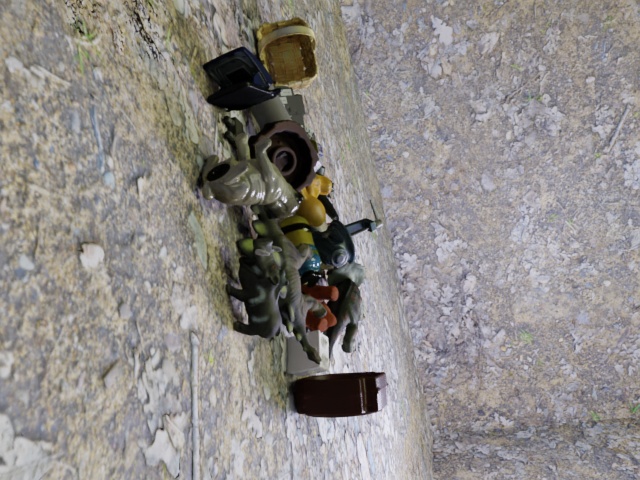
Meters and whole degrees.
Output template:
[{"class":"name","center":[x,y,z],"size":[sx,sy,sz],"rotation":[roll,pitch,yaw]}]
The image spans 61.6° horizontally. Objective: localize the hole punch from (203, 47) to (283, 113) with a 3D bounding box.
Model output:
[{"class":"hole punch","center":[-0.165,-0.324,1.101],"size":[0.115,0.142,0.092],"rotation":[3,72,-63]}]

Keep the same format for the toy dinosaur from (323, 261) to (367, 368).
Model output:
[{"class":"toy dinosaur","center":[0.066,0.184,1.524],"size":[0.405,0.131,0.192],"rotation":[-75,163,-69]}]

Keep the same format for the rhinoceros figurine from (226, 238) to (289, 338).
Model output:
[{"class":"rhinoceros figurine","center":[-0.113,0.092,1.015],"size":[0.073,0.112,0.190],"rotation":[-9,96,-66]}]

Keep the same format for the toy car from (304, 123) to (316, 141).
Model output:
[{"class":"toy car","center":[-0.068,-0.310,1.545],"size":[0.201,0.074,0.056],"rotation":[30,51,-71]}]

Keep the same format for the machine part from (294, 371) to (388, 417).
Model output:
[{"class":"machine part","center":[0.054,0.363,1.272],"size":[0.201,0.202,0.087],"rotation":[29,54,-71]}]

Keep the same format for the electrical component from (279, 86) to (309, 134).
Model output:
[{"class":"electrical component","center":[-0.096,-0.328,1.389],"size":[0.115,0.058,0.134],"rotation":[-15,96,-43]}]

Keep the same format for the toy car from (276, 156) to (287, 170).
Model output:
[{"class":"toy car","center":[-0.119,-0.182,1.307],"size":[0.089,0.053,0.202],"rotation":[53,21,-14]}]

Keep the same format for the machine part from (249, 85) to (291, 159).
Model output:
[{"class":"machine part","center":[-0.110,-0.284,1.279],"size":[0.243,0.079,0.079],"rotation":[61,17,-4]}]

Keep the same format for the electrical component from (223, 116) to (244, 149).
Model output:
[{"class":"electrical component","center":[-0.182,-0.229,1.165],"size":[0.094,0.021,0.063],"rotation":[39,43,-69]}]

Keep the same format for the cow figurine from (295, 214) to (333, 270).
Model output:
[{"class":"cow figurine","center":[-0.003,-0.005,1.564],"size":[0.127,0.086,0.194],"rotation":[-45,121,-68]}]

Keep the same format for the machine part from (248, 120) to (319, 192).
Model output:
[{"class":"machine part","center":[-0.088,-0.176,1.200],"size":[0.179,0.056,0.179],"rotation":[-6,100,-35]}]

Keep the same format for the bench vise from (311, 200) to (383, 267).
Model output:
[{"class":"bench vise","center":[0.049,-0.008,1.418],"size":[0.224,0.241,0.128],"rotation":[22,-47,64]}]

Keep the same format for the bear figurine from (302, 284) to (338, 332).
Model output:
[{"class":"bear figurine","center":[-0.001,0.188,1.355],"size":[0.120,0.132,0.195],"rotation":[-66,147,-20]}]

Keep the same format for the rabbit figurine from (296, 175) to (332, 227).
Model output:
[{"class":"rabbit figurine","center":[-0.035,-0.111,1.388],"size":[0.162,0.122,0.173],"rotation":[38,23,-43]}]

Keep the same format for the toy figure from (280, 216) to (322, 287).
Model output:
[{"class":"toy figure","center":[-0.046,0.024,1.303],"size":[0.180,0.089,0.082],"rotation":[64,2,31]}]

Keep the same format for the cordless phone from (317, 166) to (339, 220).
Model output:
[{"class":"cordless phone","center":[0.013,-0.129,1.570],"size":[0.184,0.089,0.146],"rotation":[56,11,12]}]

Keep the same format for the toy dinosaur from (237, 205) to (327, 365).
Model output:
[{"class":"toy dinosaur","center":[-0.091,0.049,1.155],"size":[0.471,0.105,0.198],"rotation":[69,19,4]}]

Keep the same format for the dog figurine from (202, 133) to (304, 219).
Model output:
[{"class":"dog figurine","center":[-0.128,-0.086,1.039],"size":[0.121,0.172,0.190],"rotation":[34,-22,48]}]
